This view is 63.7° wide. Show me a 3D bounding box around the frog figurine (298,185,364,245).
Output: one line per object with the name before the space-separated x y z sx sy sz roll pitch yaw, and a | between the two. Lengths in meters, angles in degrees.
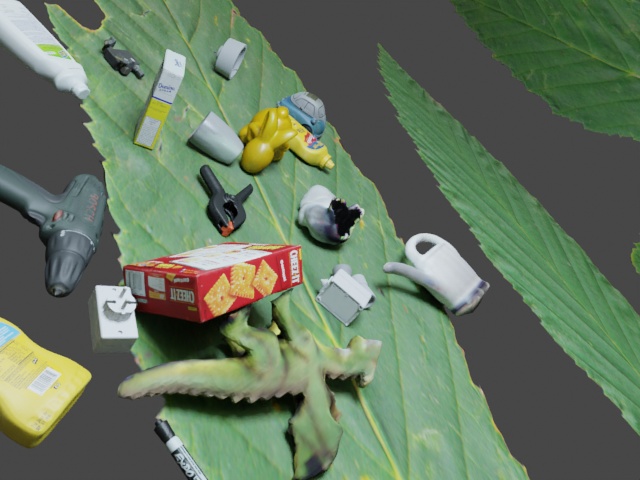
frog figurine | 0.004 -0.058 1.156 0.138 0.121 0.160 -9 18 -41

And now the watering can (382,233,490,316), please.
watering can | 0.276 0.087 1.207 0.226 0.102 0.351 46 31 13

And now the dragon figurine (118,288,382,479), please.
dragon figurine | -0.052 0.214 0.730 0.415 0.120 0.245 -22 73 -46
